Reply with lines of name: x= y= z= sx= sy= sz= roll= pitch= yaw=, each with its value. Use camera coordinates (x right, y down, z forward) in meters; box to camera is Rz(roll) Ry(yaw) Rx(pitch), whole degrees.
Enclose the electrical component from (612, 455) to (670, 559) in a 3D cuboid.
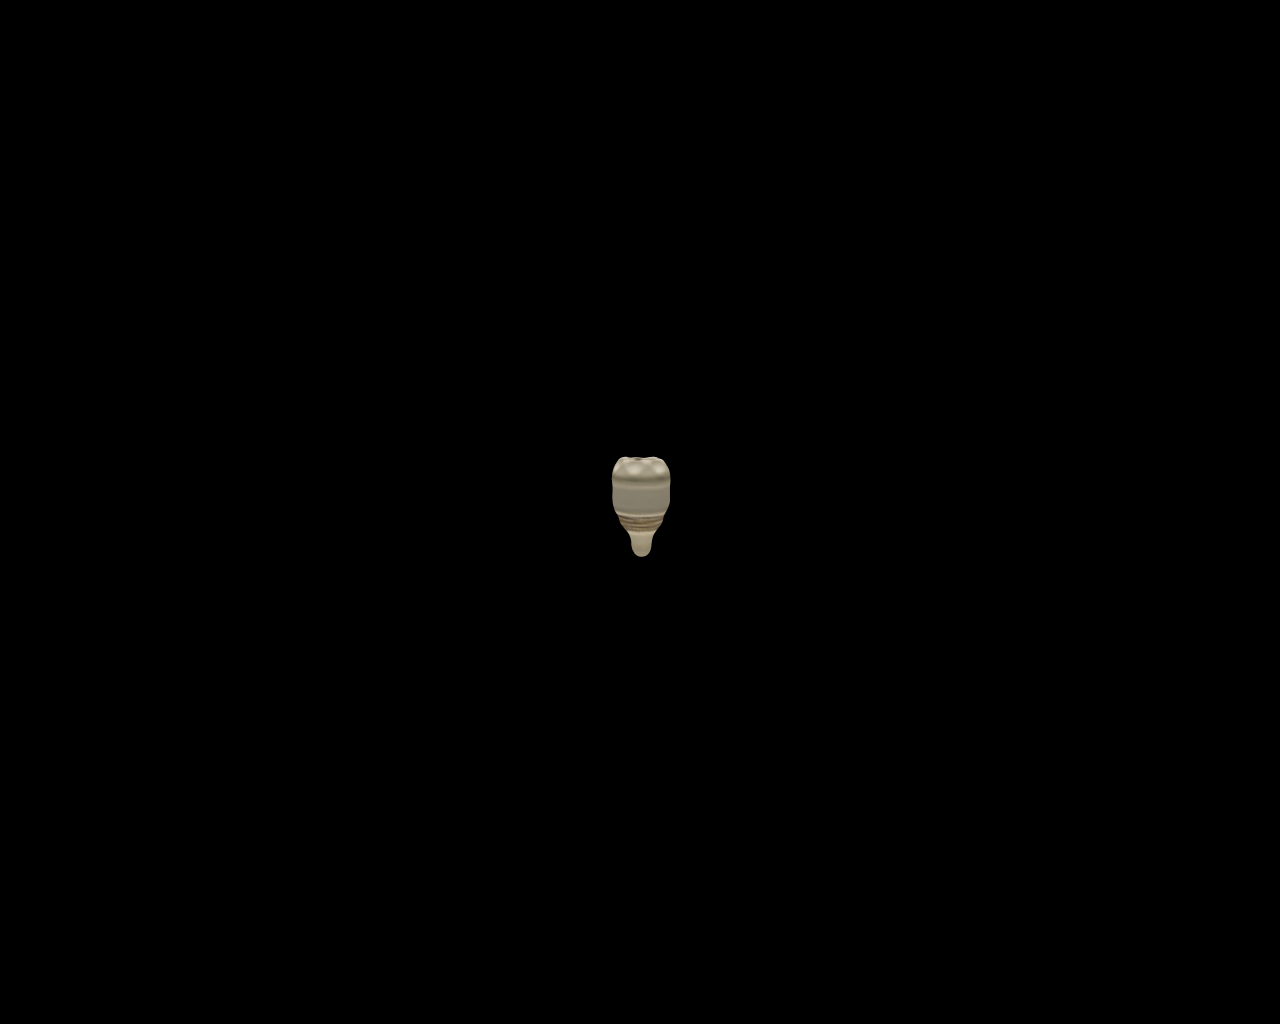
electrical component: x=0.001 y=-0.003 z=0.650 sx=0.035 sy=0.061 sz=0.035 roll=0 pitch=10 yaw=0
